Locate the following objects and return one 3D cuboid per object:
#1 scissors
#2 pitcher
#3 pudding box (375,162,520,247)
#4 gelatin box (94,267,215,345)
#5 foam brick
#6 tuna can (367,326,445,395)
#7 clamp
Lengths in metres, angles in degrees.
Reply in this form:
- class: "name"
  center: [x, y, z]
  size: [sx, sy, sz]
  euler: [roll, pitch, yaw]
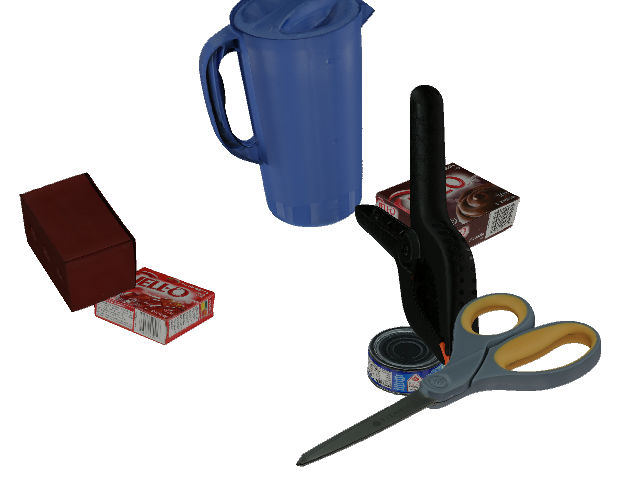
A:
- class: "scissors"
  center: [0.066, 0.074, 0.622]
  size: [0.201, 0.016, 0.096]
  euler: [-13, 32, -16]
- class: "pitcher"
  center: [-0.026, -0.135, 1.123]
  size: [0.149, 0.243, 0.144]
  euler: [9, 39, 19]
- class: "pudding box"
  center: [0.121, -0.030, 1.030]
  size: [0.113, 0.039, 0.090]
  euler: [-21, 41, -37]
- class: "gelatin box"
  center: [-0.156, 0.059, 0.999]
  size: [0.089, 0.030, 0.073]
  euler: [18, 27, 27]
- class: "foam brick"
  center: [-0.169, 0.001, 0.749]
  size: [0.051, 0.053, 0.078]
  euler: [-23, 52, -26]
- class: "tuna can"
  center: [0.093, 0.128, 1.147]
  size: [0.086, 0.034, 0.086]
  euler: [-1, 28, 0]
- class: "clamp"
  center: [0.082, -0.003, 0.819]
  size: [0.036, 0.210, 0.165]
  euler: [-2, -41, -19]
